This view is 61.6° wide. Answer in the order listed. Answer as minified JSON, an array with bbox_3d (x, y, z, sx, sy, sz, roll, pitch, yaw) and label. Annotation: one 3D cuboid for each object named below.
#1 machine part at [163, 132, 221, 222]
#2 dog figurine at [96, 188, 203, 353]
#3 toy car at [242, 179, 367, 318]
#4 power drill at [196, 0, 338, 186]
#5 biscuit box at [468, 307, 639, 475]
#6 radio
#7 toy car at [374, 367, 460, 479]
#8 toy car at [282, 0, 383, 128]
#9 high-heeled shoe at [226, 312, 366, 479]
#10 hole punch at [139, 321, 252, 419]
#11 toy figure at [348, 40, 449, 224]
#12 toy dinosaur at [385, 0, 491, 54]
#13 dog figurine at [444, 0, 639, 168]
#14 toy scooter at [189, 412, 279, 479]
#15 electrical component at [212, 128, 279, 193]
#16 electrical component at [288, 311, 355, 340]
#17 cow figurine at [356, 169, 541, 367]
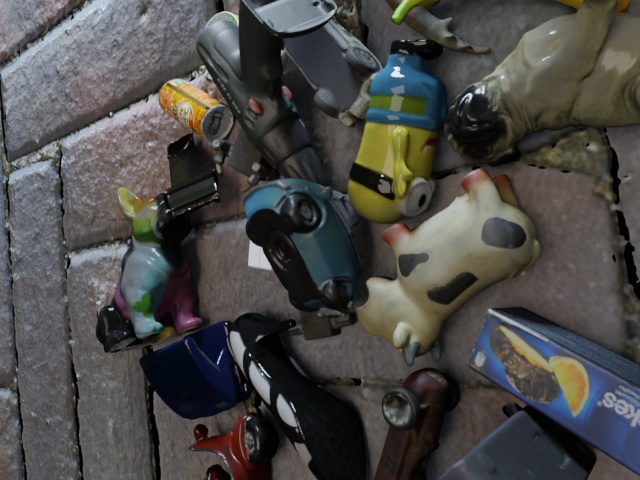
[{"bbox_3d":[-0.178,-0.086,0.722,0.084,0.039,0.139,-27,49,6],"label":"machine part"},{"bbox_3d":[-0.250,0.038,0.768,0.192,0.108,0.219,-24,72,37],"label":"dog figurine"},{"bbox_3d":[-0.001,-0.002,0.574,0.109,0.103,0.161,-20,103,57],"label":"toy car"},{"bbox_3d":[-0.045,-0.173,0.564,0.232,0.086,0.207,54,161,13],"label":"power drill"},{"bbox_3d":[0.221,0.122,0.423,0.203,0.063,0.059,29,108,45],"label":"biscuit box"},{"bbox_3d":[0.129,0.206,0.411,0.073,0.229,0.131,45,110,27],"label":"radio"},{"bbox_3d":[0.085,0.221,0.527,0.053,0.089,0.202,21,101,37],"label":"toy car"},{"bbox_3d":[0.003,-0.215,0.610,0.073,0.056,0.202,-48,67,33],"label":"toy car"},{"bbox_3d":[-0.040,0.199,0.633,0.145,0.086,0.248,-31,74,45],"label":"high-heeled shoe"},{"bbox_3d":[-0.165,0.179,0.715,0.142,0.092,0.116,-26,79,30],"label":"hole punch"},{"bbox_3d":[0.079,-0.105,0.540,0.089,0.082,0.180,14,103,47],"label":"toy figure"},{"bbox_3d":[0.036,-0.385,0.558,0.199,0.105,0.471,-20,89,30],"label":"toy dinosaur"},{"bbox_3d":[0.215,-0.113,0.446,0.172,0.121,0.190,43,141,10],"label":"dog figurine"},{"bbox_3d":[-0.119,0.303,0.686,0.135,0.075,0.183,7,90,36],"label":"toy scooter"},{"bbox_3d":[-0.090,-0.106,0.684,0.102,0.045,0.078,39,113,30],"label":"electrical component"},{"bbox_3d":[-0.003,0.084,0.633,0.094,0.021,0.063,-18,79,35],"label":"electrical component"},{"bbox_3d":[0.116,0.036,0.513,0.195,0.085,0.127,-37,63,29],"label":"cow figurine"}]
